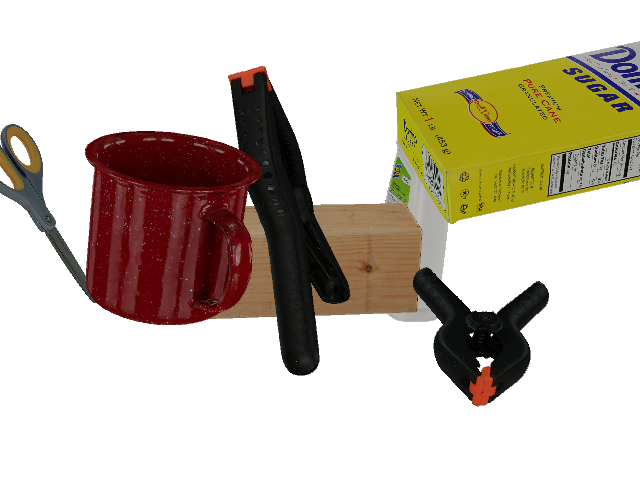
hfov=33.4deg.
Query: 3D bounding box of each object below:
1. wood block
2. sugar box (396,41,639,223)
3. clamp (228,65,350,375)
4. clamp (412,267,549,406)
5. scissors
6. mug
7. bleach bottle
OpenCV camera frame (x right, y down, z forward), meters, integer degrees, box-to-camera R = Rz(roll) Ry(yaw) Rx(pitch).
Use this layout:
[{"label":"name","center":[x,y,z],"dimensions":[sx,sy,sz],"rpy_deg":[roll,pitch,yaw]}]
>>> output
[{"label":"wood block","center":[-0.011,0.019,1.063],"dimensions":[0.206,0.091,0.090],"rpy_deg":[-1,20,-7]},{"label":"sugar box","center":[0.143,-0.070,0.646],"dimensions":[0.176,0.048,0.093],"rpy_deg":[-15,41,-7]},{"label":"clamp","center":[-0.022,-0.021,0.779],"dimensions":[0.036,0.210,0.164],"rpy_deg":[-13,6,12]},{"label":"clamp","center":[0.146,0.076,0.901],"dimensions":[0.120,0.039,0.171],"rpy_deg":[-3,33,0]},{"label":"scissors","center":[-0.276,-0.036,1.075],"dimensions":[0.016,0.201,0.096],"rpy_deg":[-24,28,26]},{"label":"mug","center":[-0.076,-0.002,0.572],"dimensions":[0.093,0.081,0.117],"rpy_deg":[-11,30,-42]},{"label":"bleach bottle","center":[0.113,-0.040,1.224],"dimensions":[0.068,0.251,0.103],"rpy_deg":[0,21,-23]}]
